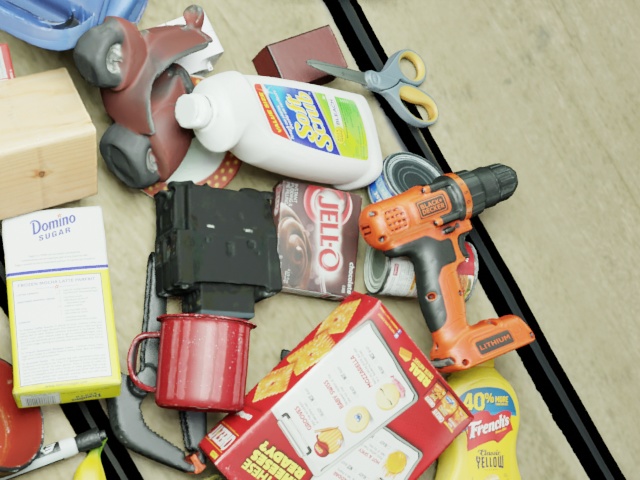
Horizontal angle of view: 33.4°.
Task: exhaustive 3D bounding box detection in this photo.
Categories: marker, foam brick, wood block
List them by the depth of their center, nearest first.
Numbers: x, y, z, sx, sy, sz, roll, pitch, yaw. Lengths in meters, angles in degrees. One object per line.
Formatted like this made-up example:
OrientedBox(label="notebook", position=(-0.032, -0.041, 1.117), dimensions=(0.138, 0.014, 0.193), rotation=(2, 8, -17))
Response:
OrientedBox(label="wood block", position=(-0.311, -0.072, 0.948), dimensions=(0.205, 0.091, 0.090), rotation=(-17, 56, -22))
OrientedBox(label="marker", position=(-0.253, 0.198, 0.969), dimensions=(0.121, 0.020, 0.020), rotation=(-18, 88, -14))
OrientedBox(label="foam brick", position=(-0.020, -0.184, 1.112), dimensions=(0.078, 0.053, 0.051), rotation=(-23, 90, -23))

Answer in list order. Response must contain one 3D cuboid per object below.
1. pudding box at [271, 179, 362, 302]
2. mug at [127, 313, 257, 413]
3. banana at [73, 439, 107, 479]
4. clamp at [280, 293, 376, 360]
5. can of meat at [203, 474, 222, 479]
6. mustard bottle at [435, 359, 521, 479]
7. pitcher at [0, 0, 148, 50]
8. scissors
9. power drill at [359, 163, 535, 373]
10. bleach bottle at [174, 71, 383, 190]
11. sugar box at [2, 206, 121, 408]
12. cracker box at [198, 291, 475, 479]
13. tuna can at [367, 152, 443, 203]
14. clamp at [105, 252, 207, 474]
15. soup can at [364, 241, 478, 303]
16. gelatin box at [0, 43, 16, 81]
OrientedBox(label="pudding box", position=(-0.007, 0.001, 1.093), dimensions=(0.090, 0.039, 0.113), rotation=(10, 78, -20))
OrientedBox(label="mug", position=(-0.119, 0.114, 0.974), dimensions=(0.117, 0.093, 0.081), rotation=(3, 78, 2))
OrientedBox(label="banana", position=(-0.173, 0.278, 0.985), dimensions=(0.069, 0.037, 0.198), rotation=(-34, 94, -22))
OrientedBox(label="clamp", position=(0.036, 0.153, 1.085), dimensions=(0.120, 0.039, 0.171), rotation=(-23, 91, -15))
OrientedBox(label="can of meat", position=(-0.099, 0.284, 0.986), dimensions=(0.084, 0.058, 0.102), rotation=(49, 40, -12))
OrientedBox(label="mustard bottle", position=(0.164, 0.196, 1.115), dimensions=(0.096, 0.058, 0.191), rotation=(4, 79, -22))
OrientedBox(label="pitcher", position=(-0.278, -0.263, 0.962), dimensions=(0.243, 0.149, 0.145), rotation=(25, 92, 2))
OrientedBox(label="scissors", position=(0.058, -0.182, 1.123), dimensions=(0.201, 0.016, 0.096), rotation=(25, 57, -40))
OrientedBox(label="power drill", position=(0.145, 0.026, 1.064), dimensions=(0.184, 0.057, 0.187), rotation=(-20, 87, -23))
OrientedBox(label="bleach bottle", position=(-0.040, -0.104, 1.020), dimensions=(0.250, 0.068, 0.102), rotation=(0, 76, -53))
OrientedBox(label="sugar box", position=(-0.235, 0.058, 0.966), dimensions=(0.093, 0.048, 0.176), rotation=(-5, 63, -14))
OrientedBox(label="cracker box", position=(0.017, 0.181, 1.017), dimensions=(0.213, 0.072, 0.164), rotation=(-43, 109, -11))
OrientedBox(label="tuna can", position=(0.095, -0.051, 1.124), dimensions=(0.086, 0.034, 0.086), rotation=(18, 46, -20))
OrientedBox(label="clamp", position=(-0.180, 0.135, 1.007), dimensions=(0.164, 0.036, 0.210), rotation=(-25, 88, -22))
OrientedBox(label="soup can", position=(0.104, 0.029, 1.115), dimensions=(0.102, 0.069, 0.068), rotation=(7, 78, -19))
OrientedBox(label="gelatin box", position=(-0.330, -0.141, 1.001), dimensions=(0.089, 0.030, 0.073), rotation=(-13, 87, -22))
